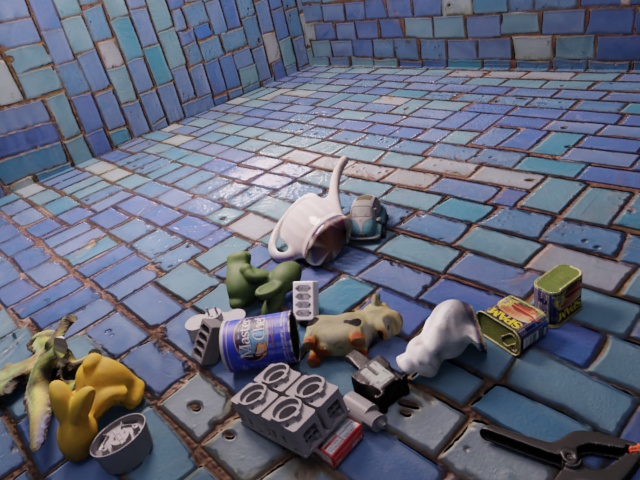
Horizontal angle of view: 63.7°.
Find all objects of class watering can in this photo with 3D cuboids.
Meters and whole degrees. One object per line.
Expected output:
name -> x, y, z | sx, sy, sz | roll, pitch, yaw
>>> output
watering can -> 0.004, -0.068, 1.360 | 0.349, 0.102, 0.227 | -49, 43, -4

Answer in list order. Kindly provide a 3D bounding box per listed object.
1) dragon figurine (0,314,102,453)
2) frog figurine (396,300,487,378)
dragon figurine -> -0.607, 0.304, 1.077 | 0.242, 0.120, 0.418 | -28, 27, 9
frog figurine -> 0.211, 0.178, 0.930 | 0.159, 0.123, 0.137 | -17, -5, 11
